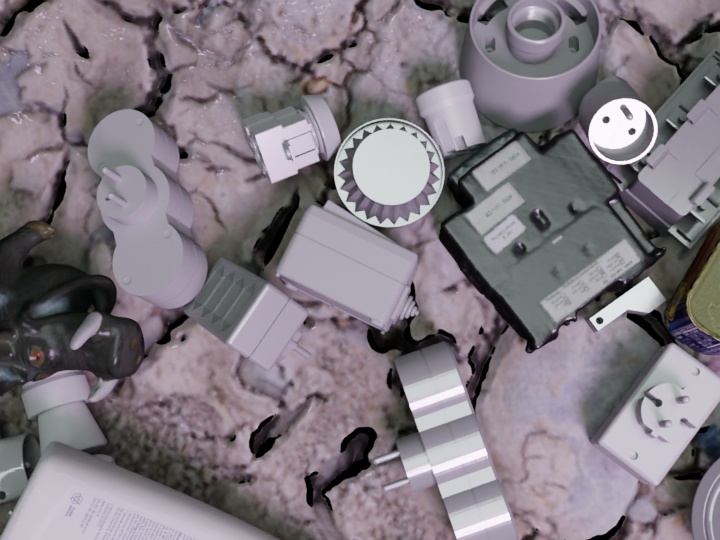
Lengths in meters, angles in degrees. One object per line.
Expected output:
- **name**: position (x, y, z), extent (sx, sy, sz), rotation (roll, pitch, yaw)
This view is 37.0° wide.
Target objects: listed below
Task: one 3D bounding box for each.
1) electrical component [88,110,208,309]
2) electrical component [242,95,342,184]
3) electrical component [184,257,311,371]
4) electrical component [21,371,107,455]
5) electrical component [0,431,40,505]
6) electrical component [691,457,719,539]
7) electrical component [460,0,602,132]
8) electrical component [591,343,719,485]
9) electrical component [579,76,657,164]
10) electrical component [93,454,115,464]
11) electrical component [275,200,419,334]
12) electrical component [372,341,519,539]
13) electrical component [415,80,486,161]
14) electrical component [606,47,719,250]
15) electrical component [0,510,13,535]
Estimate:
- **electrical component**: position (-0.150, -0.047, 0.718), extent (0.052, 0.074, 0.138), rotation (-22, 69, 12)
- **electrical component**: position (-0.046, -0.092, 0.745), extent (0.055, 0.066, 0.048), rotation (-23, 116, -9)
- **electrical component**: position (-0.064, 0.037, 0.721), extent (0.076, 0.083, 0.047), rotation (38, 83, -31)
- **electrical component**: position (-0.201, 0.099, 0.727), extent (0.045, 0.045, 0.055), rotation (-20, 81, -1)
- **electrical component**: position (-0.260, 0.122, 0.726), extent (0.077, 0.044, 0.079), rotation (-14, 81, 0)
- **electrical component**: position (0.270, 0.164, 0.684), extent (0.108, 0.060, 0.108), rotation (-8, 70, 22)
- **electrical component**: position (0.120, -0.156, 0.754), extent (0.099, 0.064, 0.099), rotation (-1, 66, 3)
- **electrical component**: position (0.197, 0.093, 0.695), extent (0.047, 0.075, 0.083), rotation (37, 85, 9)
- **electrical component**: position (0.171, -0.104, 0.727), extent (0.043, 0.081, 0.043), rotation (1, 113, 3)
- **electrical component**: position (-0.181, 0.157, 0.718), extent (0.048, 0.048, 0.062), rotation (-18, 88, 0)
- **electrical component**: position (0.000, 0.000, 0.725), extent (0.096, 0.061, 0.061), rotation (26, 84, 6)
- **electrical component**: position (0.046, 0.123, 0.709), extent (0.074, 0.052, 0.138), rotation (-19, 81, 0)
- **electrical component**: position (0.064, -0.104, 0.750), extent (0.040, 0.040, 0.046), rotation (-19, 87, -1)
- **electrical component**: position (0.235, -0.086, 0.727), extent (0.079, 0.063, 0.121), rotation (42, 85, 7)
- **electrical component**: position (-0.219, 0.194, 0.715), extent (0.064, 0.042, 0.081), rotation (-40, 82, -5)
